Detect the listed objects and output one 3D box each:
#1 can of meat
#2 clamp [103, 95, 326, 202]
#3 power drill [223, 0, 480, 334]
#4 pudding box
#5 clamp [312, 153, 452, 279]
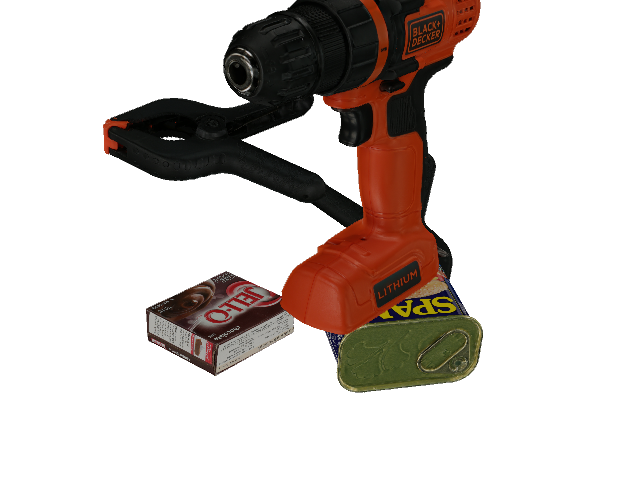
[{"bbox_3d":[0.052,0.056,0.756,0.102,0.057,0.084,-5,33,-12],"label":"can of meat"},{"bbox_3d":[-0.077,-0.084,0.823,0.171,0.039,0.120,9,39,-4],"label":"clamp"},{"bbox_3d":[0.018,-0.046,0.577,0.057,0.188,0.184,25,35,34],"label":"power drill"},{"bbox_3d":[-0.091,0.075,0.991,0.090,0.039,0.113,21,32,33],"label":"pudding box"},{"bbox_3d":[0.067,-0.006,1.102,0.164,0.210,0.036,-5,-36,-15],"label":"clamp"}]
